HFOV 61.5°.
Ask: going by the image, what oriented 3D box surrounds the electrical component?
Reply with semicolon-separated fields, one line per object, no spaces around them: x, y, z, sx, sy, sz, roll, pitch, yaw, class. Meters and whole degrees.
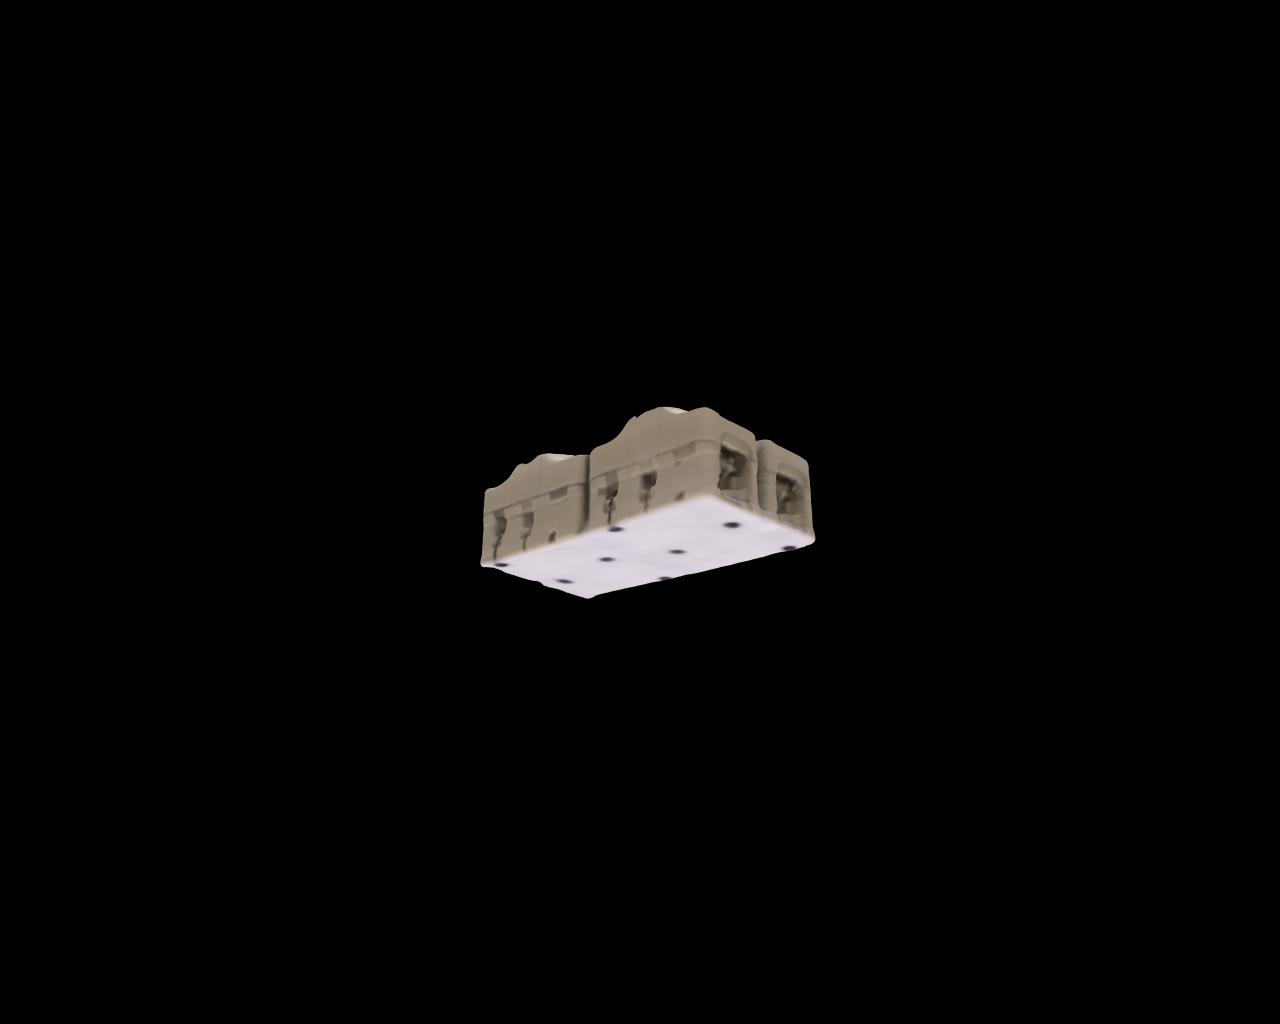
0.001;-0.003;0.650;0.186;0.060;0.105;-17;-27;38;electrical component
